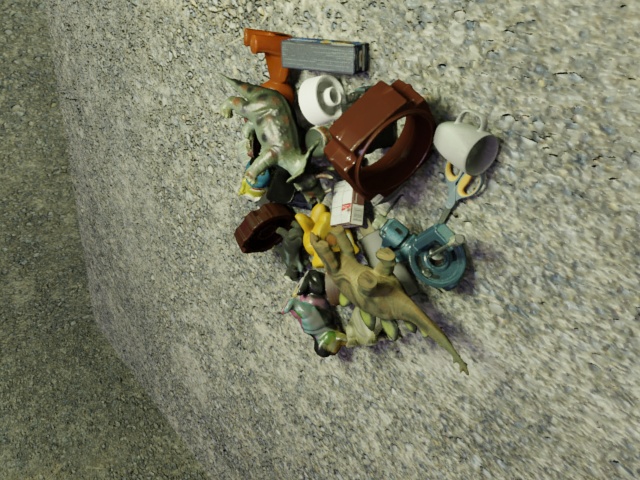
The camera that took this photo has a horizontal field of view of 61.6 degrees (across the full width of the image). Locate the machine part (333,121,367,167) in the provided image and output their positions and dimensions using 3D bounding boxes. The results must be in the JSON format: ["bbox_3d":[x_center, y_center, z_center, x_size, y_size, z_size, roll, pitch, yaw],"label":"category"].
[{"bbox_3d":[0.068,-0.211,1.239,0.084,0.039,0.138,4,112,59],"label":"machine part"}]

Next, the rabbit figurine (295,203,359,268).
[{"bbox_3d":[-0.003,-0.004,1.368,0.162,0.122,0.173,62,162,-2],"label":"rabbit figurine"}]

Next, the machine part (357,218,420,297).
[{"bbox_3d":[0.156,0.060,1.231,0.079,0.079,0.243,-38,77,52],"label":"machine part"}]

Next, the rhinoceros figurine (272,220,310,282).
[{"bbox_3d":[-0.073,0.035,1.500,0.112,0.073,0.190,42,143,30],"label":"rhinoceros figurine"}]

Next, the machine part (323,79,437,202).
[{"bbox_3d":[0.122,-0.183,1.022,0.087,0.201,0.200,48,-177,34],"label":"machine part"}]

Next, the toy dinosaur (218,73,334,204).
[{"bbox_3d":[-0.109,-0.264,1.252,0.192,0.131,0.404,-26,83,19],"label":"toy dinosaur"}]

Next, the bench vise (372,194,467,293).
[{"bbox_3d":[0.211,0.008,1.069,0.223,0.129,0.240,51,165,4],"label":"bench vise"}]

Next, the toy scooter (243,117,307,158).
[{"bbox_3d":[-0.123,-0.250,1.374,0.184,0.075,0.135,29,122,3],"label":"toy scooter"}]

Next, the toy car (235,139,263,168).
[{"bbox_3d":[-0.179,-0.257,1.501,0.202,0.056,0.073,-16,95,52],"label":"toy car"}]

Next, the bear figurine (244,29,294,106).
[{"bbox_3d":[-0.122,-0.401,1.309,0.120,0.132,0.195,-120,35,-51],"label":"bear figurine"}]

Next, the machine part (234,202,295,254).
[{"bbox_3d":[-0.152,-0.033,1.483,0.056,0.179,0.179,55,141,21],"label":"machine part"}]

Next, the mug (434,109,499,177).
[{"bbox_3d":[0.260,-0.185,0.981,0.107,0.081,0.109,42,143,43],"label":"mug"}]

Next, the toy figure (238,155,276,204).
[{"bbox_3d":[-0.170,-0.171,1.494,0.082,0.089,0.180,26,146,6],"label":"toy figure"}]

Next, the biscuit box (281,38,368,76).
[{"bbox_3d":[0.007,-0.403,1.172,0.203,0.059,0.062,18,123,32],"label":"biscuit box"}]

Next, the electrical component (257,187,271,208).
[{"bbox_3d":[-0.133,-0.103,1.510,0.048,0.075,0.119,55,144,16],"label":"electrical component"}]

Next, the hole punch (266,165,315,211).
[{"bbox_3d":[-0.064,-0.139,1.409,0.142,0.092,0.115,17,85,49],"label":"hole punch"}]

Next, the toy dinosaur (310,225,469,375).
[{"bbox_3d":[0.122,0.110,1.133,0.472,0.105,0.198,38,156,41],"label":"toy dinosaur"}]

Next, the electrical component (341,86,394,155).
[{"bbox_3d":[0.103,-0.249,1.113,0.058,0.115,0.134,15,121,44],"label":"electrical component"}]

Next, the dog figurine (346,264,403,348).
[{"bbox_3d":[0.112,0.163,1.336,0.172,0.121,0.190,-22,75,50],"label":"dog figurine"}]

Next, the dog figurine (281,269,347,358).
[{"bbox_3d":[0.011,0.207,1.465,0.219,0.191,0.108,36,160,-5],"label":"dog figurine"}]
